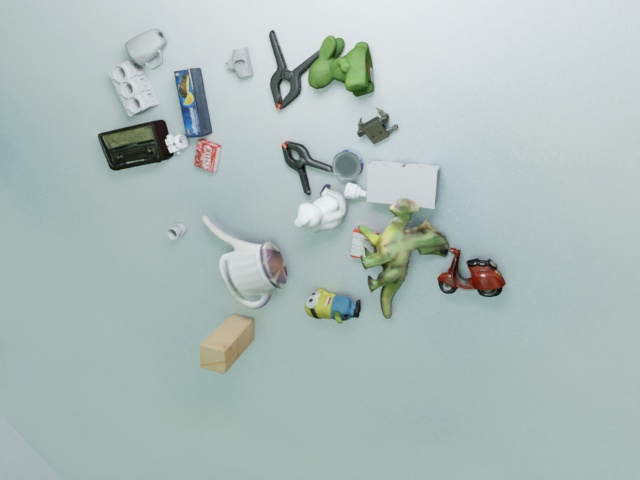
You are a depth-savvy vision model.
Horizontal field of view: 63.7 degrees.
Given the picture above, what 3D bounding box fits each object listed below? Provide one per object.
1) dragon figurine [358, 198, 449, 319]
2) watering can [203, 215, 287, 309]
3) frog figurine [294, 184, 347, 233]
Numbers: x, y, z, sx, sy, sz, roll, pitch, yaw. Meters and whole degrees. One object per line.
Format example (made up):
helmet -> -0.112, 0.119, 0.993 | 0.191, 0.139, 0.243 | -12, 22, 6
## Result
dragon figurine -> 0.243, 0.049, 1.441 | 0.242, 0.125, 0.402 | -15, 124, 11
watering can -> -0.235, 0.061, 1.640 | 0.223, 0.105, 0.344 | -16, 103, 25
frog figurine -> 0.004, -0.074, 1.467 | 0.122, 0.162, 0.135 | 45, 119, -2
